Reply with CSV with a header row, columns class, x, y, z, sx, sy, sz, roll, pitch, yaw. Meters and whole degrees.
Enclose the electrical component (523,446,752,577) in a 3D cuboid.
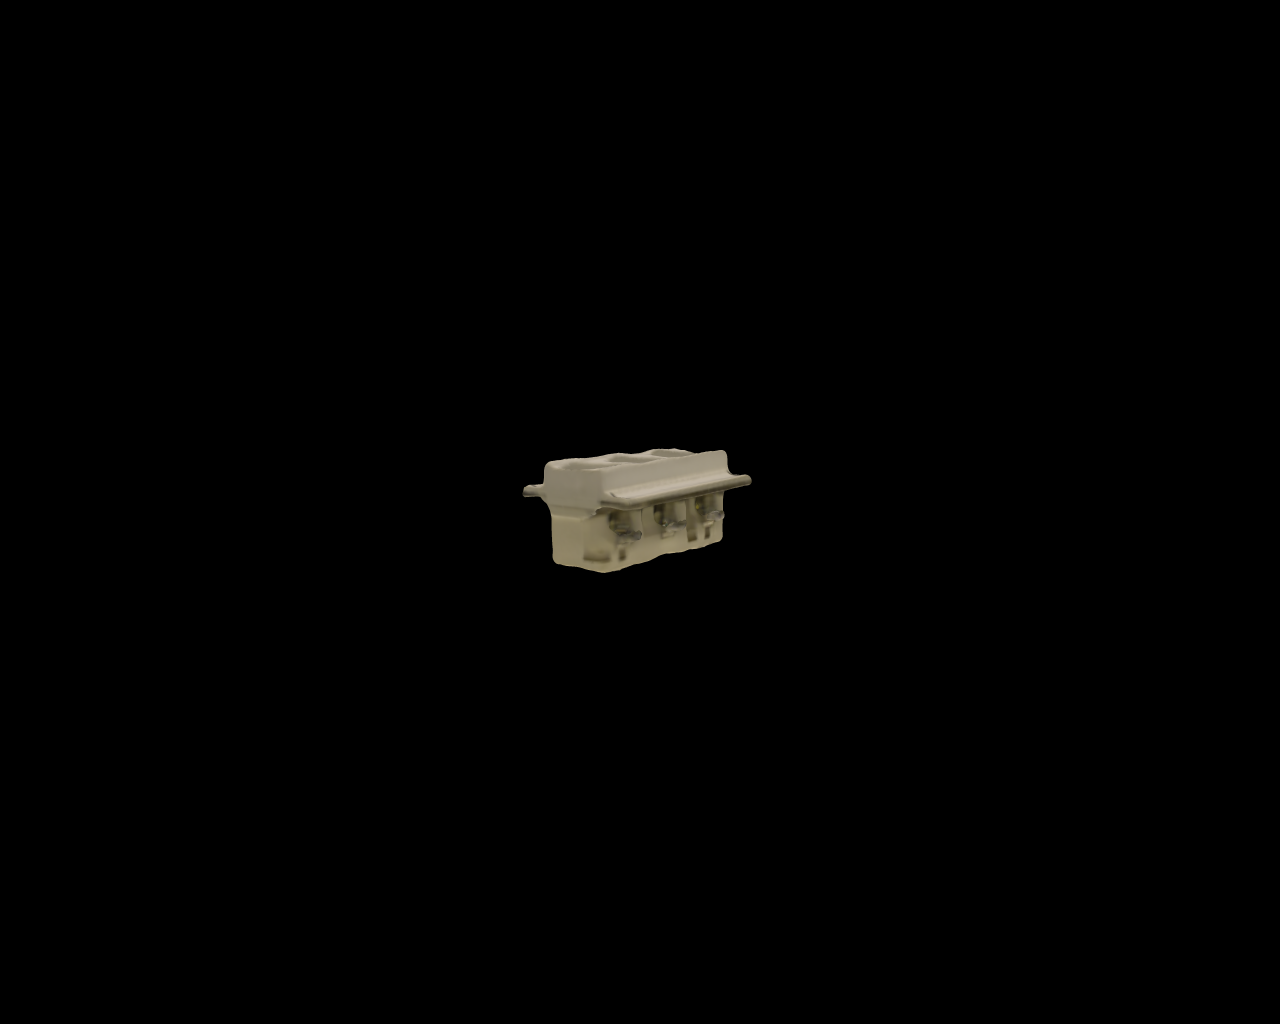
class,x,y,z,sx,sy,sz,roll,pitch,yaw
electrical component,0.001,-0.003,0.650,0.079,0.063,0.121,7,12,39
